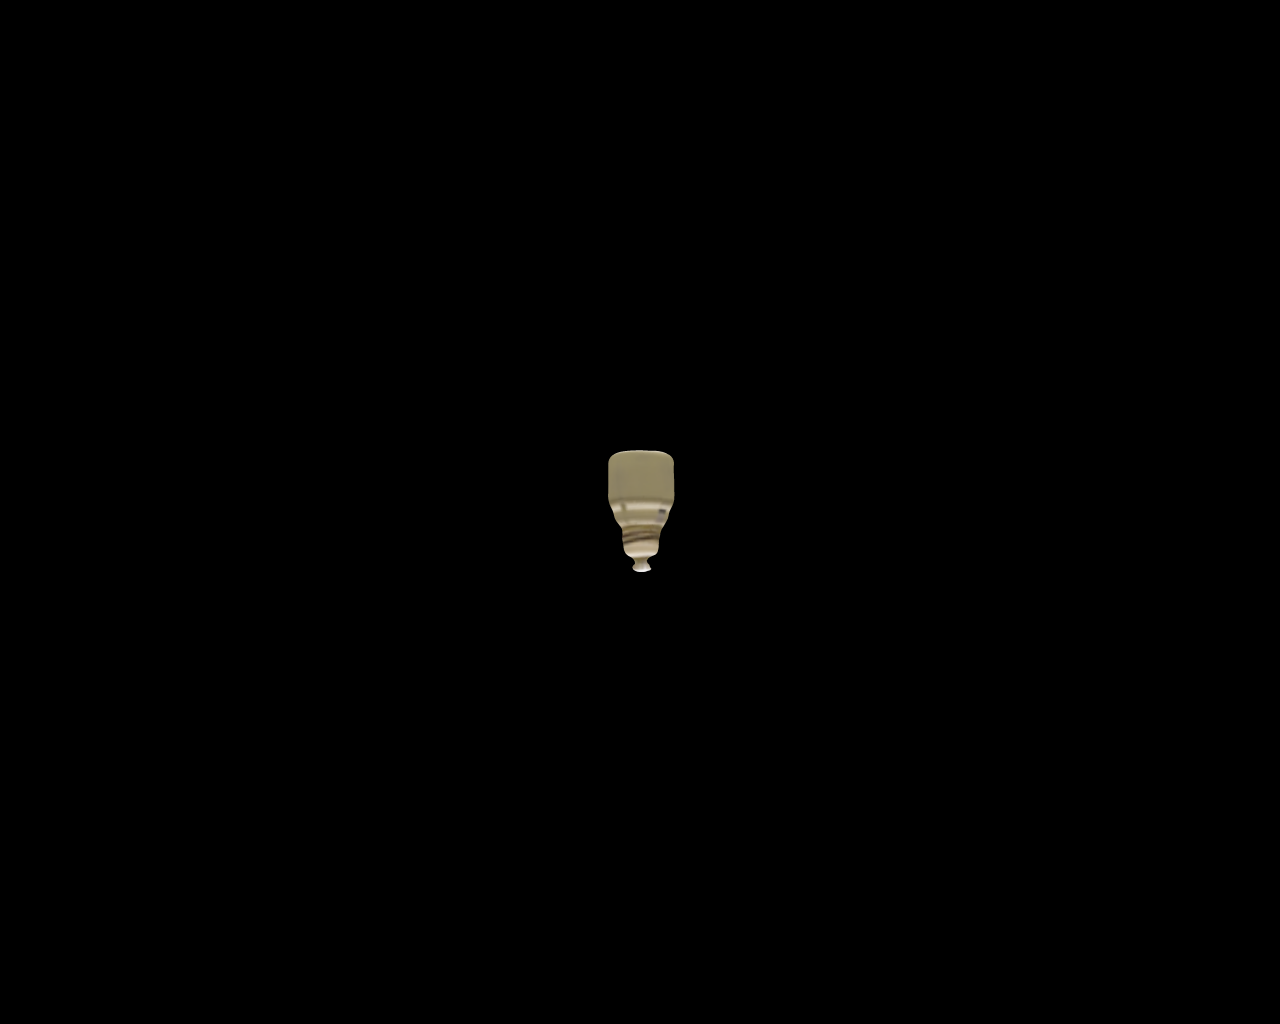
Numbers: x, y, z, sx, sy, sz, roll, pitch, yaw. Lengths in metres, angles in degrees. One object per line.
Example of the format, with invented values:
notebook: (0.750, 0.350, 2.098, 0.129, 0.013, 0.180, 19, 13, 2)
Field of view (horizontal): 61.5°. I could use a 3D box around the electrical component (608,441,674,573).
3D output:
electrical component: (0.001, -0.003, 0.650, 0.040, 0.078, 0.040, 0, -7, 0)
